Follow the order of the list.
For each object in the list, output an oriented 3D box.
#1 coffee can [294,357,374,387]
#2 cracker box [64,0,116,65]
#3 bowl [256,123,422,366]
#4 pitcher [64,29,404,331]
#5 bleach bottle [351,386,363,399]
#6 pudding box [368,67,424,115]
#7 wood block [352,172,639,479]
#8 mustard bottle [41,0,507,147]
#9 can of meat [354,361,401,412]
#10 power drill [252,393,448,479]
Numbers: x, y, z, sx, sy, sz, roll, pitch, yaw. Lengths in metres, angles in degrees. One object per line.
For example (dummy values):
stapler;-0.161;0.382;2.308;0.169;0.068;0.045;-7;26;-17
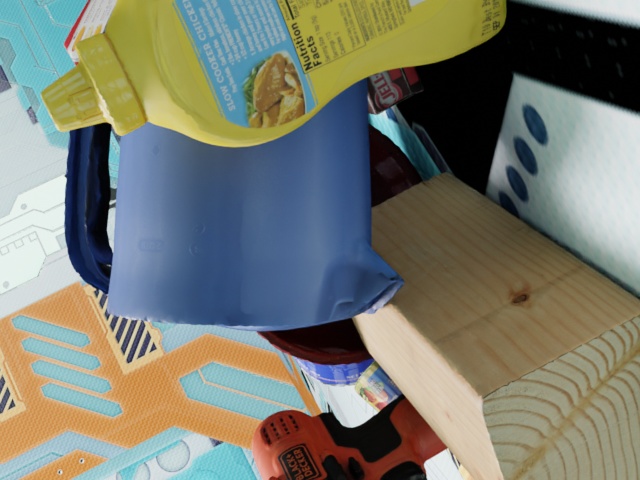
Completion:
coffee can;0.013;0.057;0.965;0.103;0.102;0.140;58;170;32
cracker box;-0.131;-0.195;0.869;0.072;0.164;0.214;27;-171;-26
bowl;-0.004;0.001;0.684;0.055;0.161;0.162;-18;100;60
pitcher;-0.046;-0.077;0.533;0.145;0.149;0.243;-179;89;-72
bleach bottle;0.014;0.076;1.086;0.102;0.068;0.251;33;-163;-48
pudding box;0.012;-0.126;0.642;0.090;0.039;0.114;66;171;-17
wood block;0.085;0.048;0.555;0.090;0.090;0.206;68;171;-26
mustard bottle;-0.023;-0.092;0.437;0.096;0.191;0.058;68;171;-26
can of meat;0.077;0.129;0.880;0.084;0.057;0.102;43;168;9
power drill;0.063;0.126;0.596;0.184;0.187;0.057;52;165;59
